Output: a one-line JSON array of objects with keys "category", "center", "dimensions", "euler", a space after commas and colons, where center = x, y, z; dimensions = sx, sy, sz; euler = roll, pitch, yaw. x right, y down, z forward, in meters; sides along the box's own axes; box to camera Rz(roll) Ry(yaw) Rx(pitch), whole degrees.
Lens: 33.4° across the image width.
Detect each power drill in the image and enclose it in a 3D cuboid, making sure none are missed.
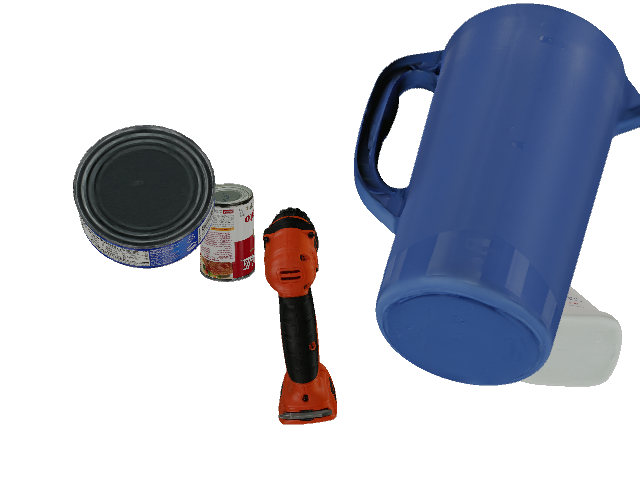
[{"category": "power drill", "center": [-0.022, 0.070, 1.039], "dimensions": [0.057, 0.188, 0.184], "euler": [-7, 15, 3]}]

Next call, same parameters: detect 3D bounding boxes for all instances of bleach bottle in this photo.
[{"category": "bleach bottle", "center": [0.180, 0.047, 0.991], "dimensions": [0.102, 0.068, 0.251], "euler": [3, 20, -11]}]

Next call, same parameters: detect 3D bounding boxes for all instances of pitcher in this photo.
[{"category": "pitcher", "center": [0.107, -0.033, 0.704], "dimensions": [0.145, 0.242, 0.149], "euler": [42, -40, -25]}]

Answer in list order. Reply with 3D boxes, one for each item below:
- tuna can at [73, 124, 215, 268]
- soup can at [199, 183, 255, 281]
[{"category": "tuna can", "center": [-0.108, -0.027, 0.660], "dimensions": [0.086, 0.086, 0.034], "euler": [0, -27, -5]}, {"category": "soup can", "center": [-0.114, -0.011, 1.290], "dimensions": [0.068, 0.102, 0.068], "euler": [1, 25, 0]}]
